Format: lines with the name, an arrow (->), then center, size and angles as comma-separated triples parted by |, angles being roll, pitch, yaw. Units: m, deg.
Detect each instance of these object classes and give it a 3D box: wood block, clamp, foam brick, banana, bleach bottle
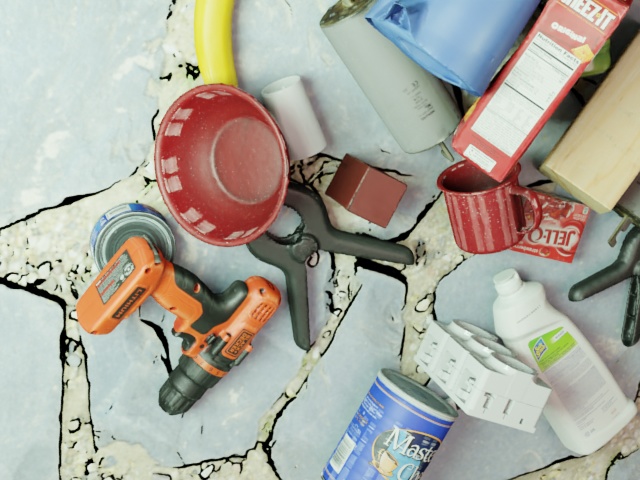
wood block -> 0.340, -0.139, 1.180 | 0.090, 0.090, 0.206 | 36, 94, 6
clamp -> 0.375, 0.034, 1.288 | 0.120, 0.039, 0.171 | 27, 90, -30
foam brick -> 0.048, -0.053, 1.131 | 0.051, 0.078, 0.053 | 25, 97, -22
banana -> -0.091, -0.227, 1.052 | 0.069, 0.037, 0.198 | 11, 103, -21
bleach bottle -> 0.282, 0.134, 1.276 | 0.102, 0.068, 0.250 | -38, 111, -14
clamp -> -0.008, 0.001, 1.147 | 0.164, 0.036, 0.210 | -34, 111, 3

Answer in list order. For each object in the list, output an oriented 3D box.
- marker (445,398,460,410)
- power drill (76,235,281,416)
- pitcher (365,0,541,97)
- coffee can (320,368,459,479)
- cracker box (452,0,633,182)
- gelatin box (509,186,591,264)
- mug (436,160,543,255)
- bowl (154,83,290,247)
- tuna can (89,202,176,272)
marker -> 0.176, 0.189, 1.280 | 0.121, 0.020, 0.020 | -22, 112, -11
power drill -> -0.154, 0.089, 1.095 | 0.187, 0.057, 0.184 | 31, 103, -42
pitcher -> 0.165, -0.261, 0.992 | 0.145, 0.149, 0.243 | 33, 97, -14
coffee can -> 0.079, 0.232, 1.215 | 0.102, 0.103, 0.140 | 27, 96, -24
cracker box -> 0.227, -0.181, 1.061 | 0.072, 0.164, 0.214 | 35, 124, 4
gelatin box -> 0.263, -0.017, 1.239 | 0.089, 0.030, 0.073 | 13, 102, -21
mug -> 0.191, -0.036, 1.167 | 0.093, 0.117, 0.081 | -40, 125, -40
bowl -> -0.086, -0.076, 1.062 | 0.055, 0.162, 0.162 | -18, 119, -58
tuna can -> -0.191, 0.007, 1.093 | 0.086, 0.034, 0.086 | -5, 108, -17
